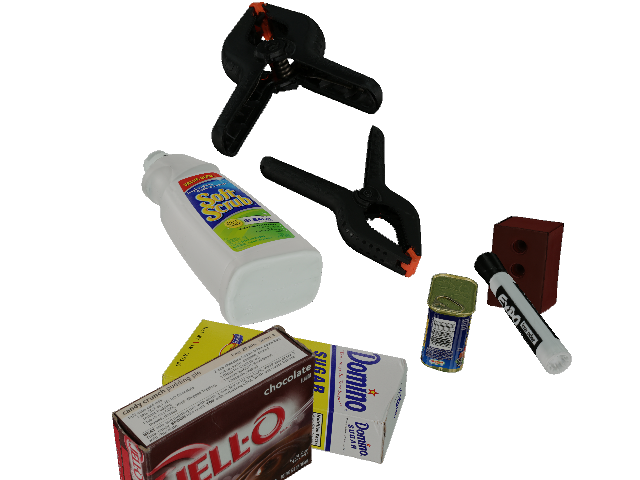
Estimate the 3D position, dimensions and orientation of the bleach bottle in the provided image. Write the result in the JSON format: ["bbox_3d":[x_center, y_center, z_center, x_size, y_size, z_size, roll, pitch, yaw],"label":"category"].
[{"bbox_3d":[-0.105,-0.018,1.000,0.102,0.068,0.251,-13,36,-33],"label":"bleach bottle"}]

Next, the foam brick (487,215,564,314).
[{"bbox_3d":[0.186,0.022,0.969,0.053,0.078,0.051,9,16,26],"label":"foam brick"}]

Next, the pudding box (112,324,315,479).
[{"bbox_3d":[-0.056,0.109,0.585,0.113,0.090,0.039,-28,48,-33],"label":"pudding box"}]

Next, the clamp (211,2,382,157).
[{"bbox_3d":[-0.020,-0.127,0.781,0.120,0.039,0.171,-7,43,1],"label":"clamp"}]

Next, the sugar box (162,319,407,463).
[{"bbox_3d":[-0.026,0.114,0.835,0.176,0.048,0.093,7,27,13],"label":"sugar box"}]

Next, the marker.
[{"bbox_3d":[0.135,0.046,0.728,0.020,0.020,0.121,0,33,-19],"label":"marker"}]

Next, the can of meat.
[{"bbox_3d":[0.155,0.100,1.298,0.057,0.084,0.102,10,24,7],"label":"can of meat"}]

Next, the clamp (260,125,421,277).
[{"bbox_3d":[0.038,-0.041,1.190,0.164,0.210,0.036,-13,-36,-23],"label":"clamp"}]
